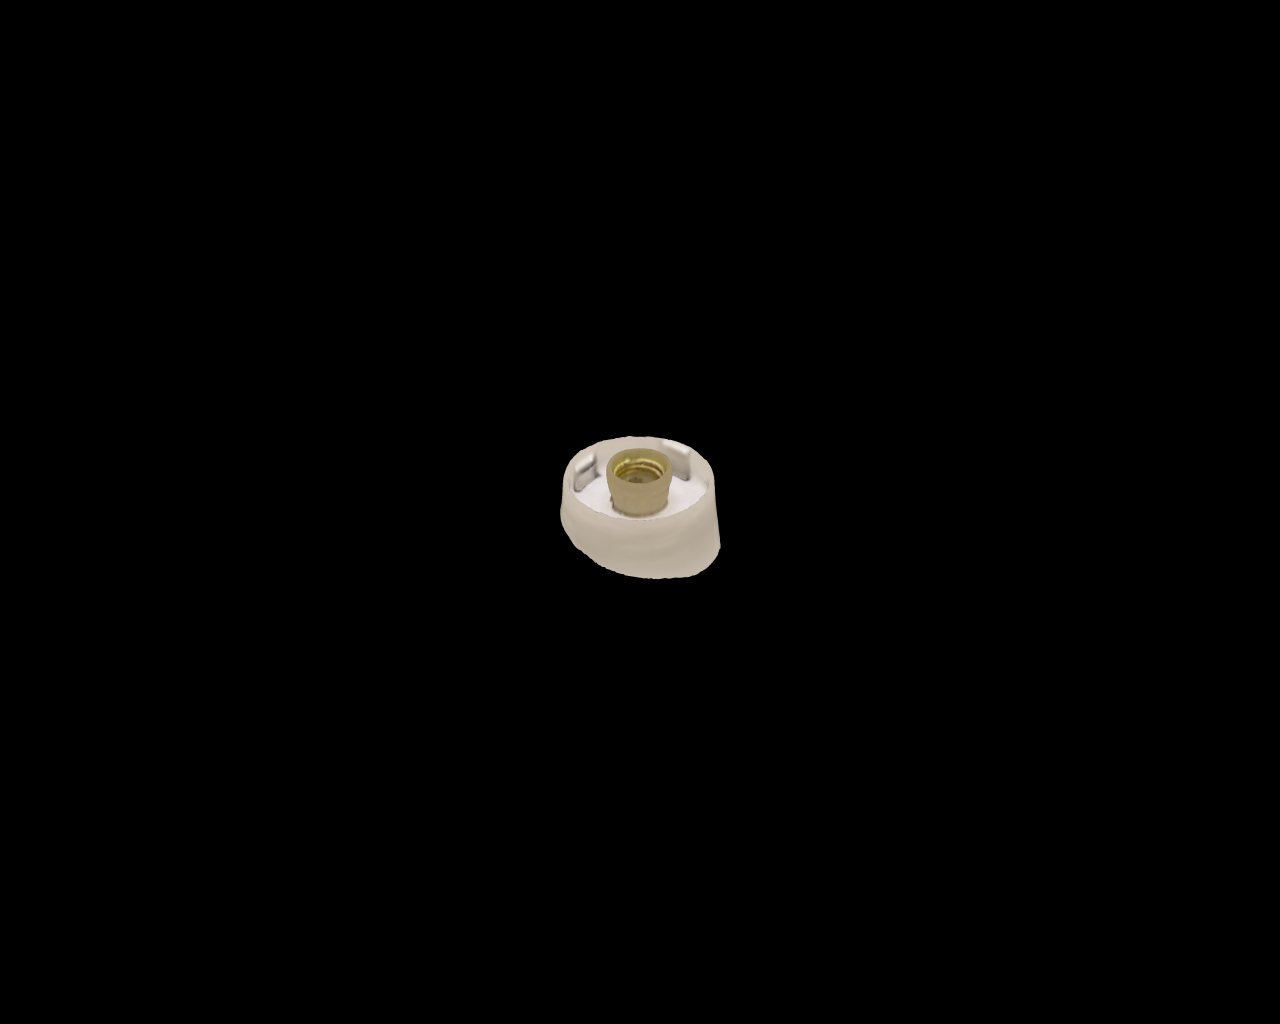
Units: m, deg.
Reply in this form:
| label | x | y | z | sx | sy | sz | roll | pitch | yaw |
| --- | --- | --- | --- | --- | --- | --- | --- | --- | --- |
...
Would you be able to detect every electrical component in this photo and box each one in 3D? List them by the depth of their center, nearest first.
| label | x | y | z | sx | sy | sz | roll | pitch | yaw |
| --- | --- | --- | --- | --- | --- | --- | --- | --- | --- |
| electrical component | 0.001 | -0.003 | 0.650 | 0.099 | 0.064 | 0.099 | 0 | 36 | 0 |
